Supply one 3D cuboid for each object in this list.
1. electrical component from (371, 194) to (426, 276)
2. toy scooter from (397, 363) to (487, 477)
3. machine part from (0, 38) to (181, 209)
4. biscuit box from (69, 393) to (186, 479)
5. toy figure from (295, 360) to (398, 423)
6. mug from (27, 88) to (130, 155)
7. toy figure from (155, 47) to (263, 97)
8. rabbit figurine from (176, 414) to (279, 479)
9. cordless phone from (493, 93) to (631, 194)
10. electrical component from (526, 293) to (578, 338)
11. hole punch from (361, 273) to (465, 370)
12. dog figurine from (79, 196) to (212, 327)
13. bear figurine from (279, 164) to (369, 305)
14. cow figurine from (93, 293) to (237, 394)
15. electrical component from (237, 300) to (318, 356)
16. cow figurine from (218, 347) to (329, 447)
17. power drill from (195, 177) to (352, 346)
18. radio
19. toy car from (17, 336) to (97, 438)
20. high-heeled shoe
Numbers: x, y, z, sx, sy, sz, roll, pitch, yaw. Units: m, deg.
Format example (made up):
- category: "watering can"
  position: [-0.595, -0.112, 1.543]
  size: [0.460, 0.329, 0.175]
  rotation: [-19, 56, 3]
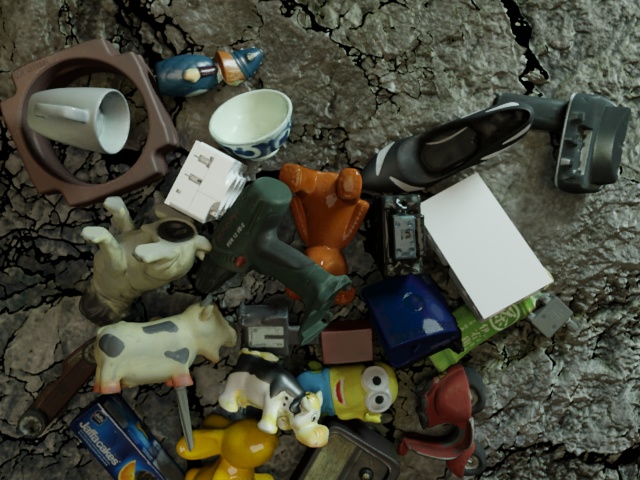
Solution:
- category: "electrical component"
  position: [0.110, -0.009, 0.768]
  size: [0.058, 0.134, 0.114]
  rotation: [-5, 94, -3]
- category: "toy scooter"
  position: [0.185, 0.282, 0.830]
  size: [0.135, 0.075, 0.183]
  rotation: [-4, 99, 2]
- category: "machine part"
  position: [-0.317, -0.160, 0.759]
  size: [0.201, 0.087, 0.201]
  rotation: [-22, 95, 1]
- category: "biscuit box"
  position: [-0.286, 0.326, 0.817]
  size: [0.063, 0.059, 0.202]
  rotation: [-37, 96, 1]
- category: "toy figure"
  position: [0.027, 0.223, 0.814]
  size: [0.180, 0.089, 0.082]
  rotation: [-9, 108, 7]
- category: "mug"
  position: [-0.311, -0.151, 0.669]
  size: [0.107, 0.109, 0.080]
  rotation: [7, 102, 10]
- category: "toy figure"
  position: [-0.155, -0.242, 0.768]
  size: [0.154, 0.057, 0.064]
  rotation: [-13, 53, -13]
- category: "rabbit figurine"
  position: [-0.125, 0.327, 0.798]
  size: [0.162, 0.122, 0.173]
  rotation: [35, 114, 16]
- category: "cordless phone"
  position: [0.347, -0.149, 0.804]
  size: [0.184, 0.089, 0.146]
  rotation: [10, 96, 8]
- category: "electrical component"
  position: [0.361, 0.122, 0.848]
  size: [0.094, 0.021, 0.063]
  rotation: [42, 92, -7]
- category: "hole punch"
  position: [0.129, 0.109, 0.777]
  size: [0.116, 0.142, 0.092]
  rotation: [-28, 140, 4]
- category: "dog figurine"
  position: [-0.249, 0.054, 0.762]
  size: [0.172, 0.121, 0.190]
  rotation: [18, 126, 5]
- category: "bear figurine"
  position: [0.000, -0.002, 0.770]
  size: [0.120, 0.132, 0.195]
  rotation: [9, 90, 12]
- category: "cow figurine"
  position: [-0.212, 0.143, 0.753]
  size: [0.195, 0.085, 0.127]
  rotation: [0, 81, -27]
- category: "electrical component"
  position: [-0.063, 0.131, 0.805]
  size: [0.119, 0.048, 0.074]
  rotation: [-4, 116, -1]
- category: "cow figurine"
  position: [-0.054, 0.219, 0.756]
  size: [0.168, 0.068, 0.098]
  rotation: [20, 87, 20]
- category: "power drill"
  position: [-0.068, 0.045, 0.737]
  size: [0.207, 0.086, 0.232]
  rotation: [44, 125, 21]
- category: "radio"
  position: [0.018, 0.392, 0.825]
  size: [0.131, 0.073, 0.229]
  rotation: [29, 97, -1]
- category: "toy car"
  position: [-0.362, 0.201, 0.788]
  size: [0.053, 0.089, 0.202]
  rotation: [41, 92, -1]
- category: "high-heeled shoe"
  position: [0.172, -0.123, 0.754]
  size: [0.249, 0.145, 0.086]
  rotation: [-25, 96, -2]
